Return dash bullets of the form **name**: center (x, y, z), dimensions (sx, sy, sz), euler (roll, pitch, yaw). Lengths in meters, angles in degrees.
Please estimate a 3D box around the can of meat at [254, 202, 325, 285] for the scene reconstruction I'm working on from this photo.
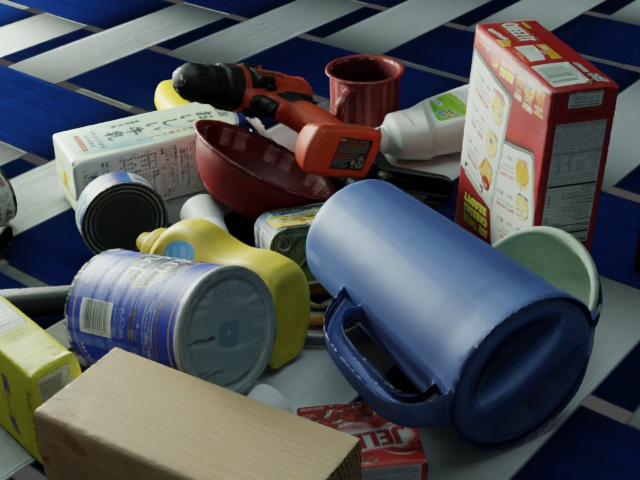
- **can of meat**: center (-0.007, 0.001, 1.004), dimensions (0.102, 0.057, 0.084), euler (-9, 17, -14)

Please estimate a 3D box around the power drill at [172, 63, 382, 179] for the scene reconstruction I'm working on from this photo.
- **power drill**: center (-0.041, -0.132, 1.115), dimensions (0.184, 0.057, 0.188), euler (-1, 31, -44)

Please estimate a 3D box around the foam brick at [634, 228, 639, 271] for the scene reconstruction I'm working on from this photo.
- **foam brick**: center (0.342, 0.007, 0.995), dimensions (0.078, 0.051, 0.053), euler (-15, 34, -21)

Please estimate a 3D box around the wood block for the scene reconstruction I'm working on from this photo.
- **wood block**: center (-0.082, 0.160, 0.726), dimensions (0.206, 0.090, 0.090), euler (16, 35, 27)

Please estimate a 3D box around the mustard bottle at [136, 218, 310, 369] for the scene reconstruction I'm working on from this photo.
- **mustard bottle**: center (-0.094, 0.033, 0.930), dimensions (0.192, 0.096, 0.058), euler (25, 39, 37)

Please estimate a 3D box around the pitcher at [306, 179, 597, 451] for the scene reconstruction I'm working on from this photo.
- **pitcher**: center (0.082, 0.050, 0.848), dimensions (0.149, 0.145, 0.243), euler (24, 11, -42)

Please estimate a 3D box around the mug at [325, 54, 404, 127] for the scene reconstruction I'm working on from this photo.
- **mug**: center (0.048, -0.161, 1.259), dimensions (0.093, 0.081, 0.117), euler (12, 33, 22)

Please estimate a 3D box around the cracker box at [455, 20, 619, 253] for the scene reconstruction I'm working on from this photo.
- **cracker box**: center (0.193, -0.073, 0.978), dimensions (0.072, 0.214, 0.164), euler (-8, 32, -14)

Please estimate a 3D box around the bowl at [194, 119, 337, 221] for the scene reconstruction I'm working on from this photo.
- **bowl**: center (-0.066, -0.062, 1.090), dimensions (0.162, 0.055, 0.162), euler (26, 17, -9)

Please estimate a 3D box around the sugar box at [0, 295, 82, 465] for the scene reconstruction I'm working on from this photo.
- **sugar box**: center (-0.248, 0.097, 0.836), dimensions (0.176, 0.093, 0.048), euler (25, 39, 38)

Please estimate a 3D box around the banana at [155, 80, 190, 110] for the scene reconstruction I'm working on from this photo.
- **banana**: center (-0.162, -0.162, 1.314), dimensions (0.069, 0.037, 0.198), euler (-14, 33, -16)

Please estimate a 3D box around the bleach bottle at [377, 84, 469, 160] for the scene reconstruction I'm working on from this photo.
- **bleach bottle**: center (0.167, -0.143, 1.246), dimensions (0.250, 0.068, 0.103), euler (-15, 33, -16)

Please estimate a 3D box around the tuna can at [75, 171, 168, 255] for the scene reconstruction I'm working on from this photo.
- **tuna can**: center (-0.193, -0.023, 1.039), dimensions (0.086, 0.086, 0.034), euler (-14, 31, -19)

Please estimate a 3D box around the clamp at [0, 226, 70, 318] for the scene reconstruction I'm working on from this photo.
- **clamp**: center (-0.331, 0.052, 0.968), dimensions (0.209, 0.036, 0.165), euler (-21, 36, -29)

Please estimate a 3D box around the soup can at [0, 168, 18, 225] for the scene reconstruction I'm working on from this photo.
- **soup can**: center (-0.368, -0.032, 1.079), dimensions (0.069, 0.068, 0.102), euler (24, 39, 36)

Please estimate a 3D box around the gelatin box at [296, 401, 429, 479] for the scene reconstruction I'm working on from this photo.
- **gelatin box**: center (0.030, 0.153, 0.789), dimensions (0.089, 0.030, 0.073), euler (-5, 31, -5)

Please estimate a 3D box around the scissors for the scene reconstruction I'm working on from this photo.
- **scissors**: center (0.064, 0.060, 0.956), dimensions (0.201, 0.016, 0.096), euler (-7, 31, -9)

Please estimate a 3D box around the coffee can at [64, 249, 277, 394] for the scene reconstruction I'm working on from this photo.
- **coffee can**: center (-0.119, 0.064, 0.844), dimensions (0.141, 0.103, 0.102), euler (7, 29, 41)

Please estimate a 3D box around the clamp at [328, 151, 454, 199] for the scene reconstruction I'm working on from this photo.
- **clamp**: center (0.044, -0.064, 1.143), dimensions (0.120, 0.039, 0.172), euler (-21, 33, -38)
